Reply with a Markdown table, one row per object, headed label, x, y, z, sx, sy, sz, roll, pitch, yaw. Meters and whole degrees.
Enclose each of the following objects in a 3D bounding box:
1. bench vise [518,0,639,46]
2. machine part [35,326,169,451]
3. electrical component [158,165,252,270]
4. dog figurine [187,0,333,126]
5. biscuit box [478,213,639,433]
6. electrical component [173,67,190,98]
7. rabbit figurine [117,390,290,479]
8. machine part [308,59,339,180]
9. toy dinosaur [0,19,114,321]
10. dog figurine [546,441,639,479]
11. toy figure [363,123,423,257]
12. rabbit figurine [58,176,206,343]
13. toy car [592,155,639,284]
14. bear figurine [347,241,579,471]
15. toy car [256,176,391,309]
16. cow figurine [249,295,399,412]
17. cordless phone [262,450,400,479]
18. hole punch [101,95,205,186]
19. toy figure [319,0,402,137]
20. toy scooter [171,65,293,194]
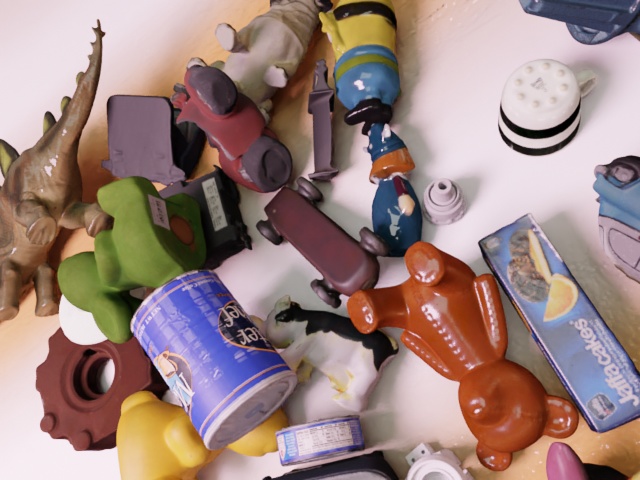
| label | x | y | z | sx | sy | sz | roll | pitch | yaw |
| --- | --- | --- | --- | --- | --- | --- | --- | --- | --- |
| bench vise | 0.290 | -0.232 | 0.530 | 0.241 | 0.128 | 0.223 | 2 | 62 | -14 |
| machine part | -0.268 | 0.166 | 0.663 | 0.179 | 0.056 | 0.179 | -6 | 70 | 17 |
| electrical component | -0.163 | -0.016 | 0.682 | 0.134 | 0.058 | 0.115 | -23 | 65 | 12 |
| dog figurine | -0.070 | -0.245 | 0.717 | 0.172 | 0.121 | 0.190 | -28 | 23 | 45 |
| biscuit box | 0.228 | 0.076 | 0.510 | 0.059 | 0.062 | 0.203 | -31 | 66 | 10 |
| electrical component | -0.164 | -0.216 | 0.764 | 0.094 | 0.021 | 0.063 | 28 | 84 | 25 |
| rabbit figurine | -0.121 | 0.204 | 0.584 | 0.173 | 0.121 | 0.162 | -15 | 59 | 0 |
| machine part | 0.002 | -0.140 | 0.658 | 0.039 | 0.084 | 0.139 | 0 | 81 | -8 |
| toy dinosaur | -0.375 | -0.059 | 0.719 | 0.199 | 0.105 | 0.471 | 43 | 105 | 28 |
| dog figurine | 0.206 | 0.273 | 0.399 | 0.109 | 0.191 | 0.219 | 4 | 90 | 27 |
| toy figure | 0.081 | -0.059 | 0.606 | 0.064 | 0.057 | 0.154 | -16 | 71 | 39 |
| rabbit figurine | -0.212 | 0.036 | 0.601 | 0.170 | 0.121 | 0.159 | -27 | 76 | 19 |
| toy car | 0.315 | -0.005 | 0.485 | 0.162 | 0.109 | 0.103 | 34 | 105 | 34 |
| bear figurine | 0.132 | 0.113 | 0.502 | 0.120 | 0.132 | 0.196 | -41 | 58 | 31 |
| toy car | -0.001 | -0.002 | 0.607 | 0.089 | 0.053 | 0.202 | -50 | 42 | 2 |
| cow figurine | -0.005 | 0.106 | 0.581 | 0.168 | 0.068 | 0.098 | 27 | 79 | 22 |
| cordless phone | 0.023 | 0.304 | 0.503 | 0.147 | 0.088 | 0.184 | -19 | 72 | 13 |
| hole punch | -0.221 | -0.136 | 0.735 | 0.142 | 0.092 | 0.115 | 9 | 102 | 19 |
| toy figure | 0.058 | -0.220 | 0.654 | 0.089 | 0.082 | 0.180 | -13 | 66 | 13 |
| toy scooter | -0.117 | -0.134 | 0.653 | 0.135 | 0.183 | 0.075 | 19 | 64 | 44 |
